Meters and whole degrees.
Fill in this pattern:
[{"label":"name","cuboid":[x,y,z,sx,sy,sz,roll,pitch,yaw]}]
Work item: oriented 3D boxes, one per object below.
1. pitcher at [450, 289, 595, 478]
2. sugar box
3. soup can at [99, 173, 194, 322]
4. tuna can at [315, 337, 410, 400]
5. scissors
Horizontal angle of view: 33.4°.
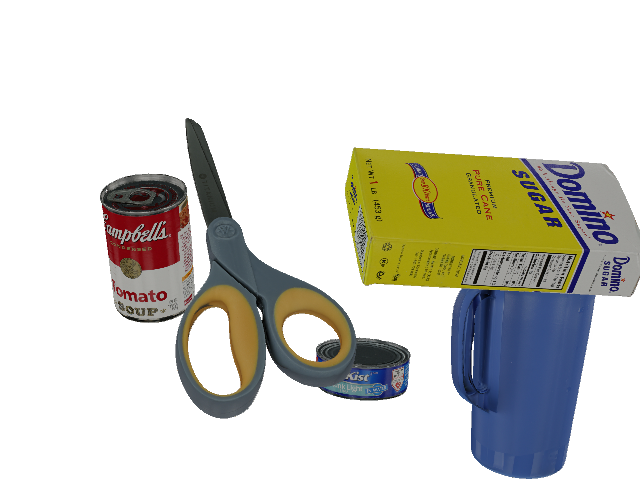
[{"label":"pitcher","cuboid":[0.221,0.137,1.183,0.149,0.243,0.145,6,17,11]},{"label":"sugar box","cuboid":[0.108,-0.013,0.677,0.176,0.048,0.093,1,42,-8]},{"label":"soup can","cuboid":[-0.138,0.006,0.857,0.068,0.102,0.068,-1,30,0]},{"label":"tuna can","cuboid":[0.038,0.116,0.966,0.086,0.034,0.086,3,11,-1]},{"label":"scissors","cuboid":[-0.031,0.006,0.555,0.096,0.201,0.016,4,-43,-4]}]
